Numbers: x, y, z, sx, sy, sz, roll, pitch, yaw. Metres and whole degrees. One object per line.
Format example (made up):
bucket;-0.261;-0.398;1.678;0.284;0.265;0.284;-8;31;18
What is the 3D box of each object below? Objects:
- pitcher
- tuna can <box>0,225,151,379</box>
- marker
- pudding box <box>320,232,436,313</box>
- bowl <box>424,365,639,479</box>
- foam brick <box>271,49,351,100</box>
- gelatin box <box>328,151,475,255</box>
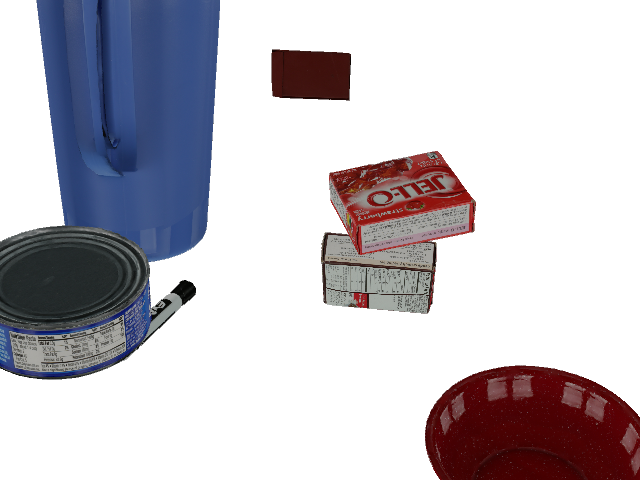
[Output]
pitcher;-0.138;-0.106;0.763;0.149;0.243;0.145;-17;32;-36
tuna can;-0.125;0.029;0.518;0.086;0.034;0.086;1;32;-1
marker;-0.147;0.069;0.955;0.020;0.020;0.121;0;25;27
pudding box;0.058;0.033;1.067;0.113;0.039;0.090;4;-32;4
bowl;0.155;0.163;0.768;0.162;0.055;0.162;-1;35;0
foam brick;-0.011;-0.180;1.158;0.078;0.051;0.053;0;11;-15
gelatin box;0.058;-0.029;0.770;0.089;0.030;0.073;-12;36;-10
